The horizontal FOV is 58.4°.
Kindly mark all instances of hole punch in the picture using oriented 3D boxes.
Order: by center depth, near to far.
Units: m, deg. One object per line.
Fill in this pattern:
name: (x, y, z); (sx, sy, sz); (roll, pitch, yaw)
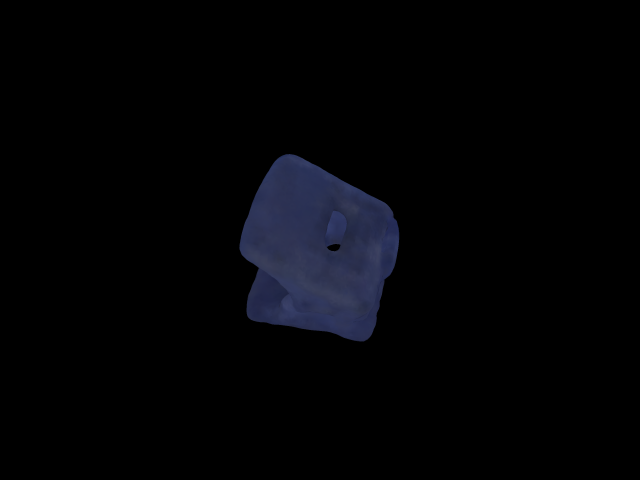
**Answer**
hole punch: (0.004, 0.001, 0.400); (0.101, 0.091, 0.109); (9, 46, 9)
